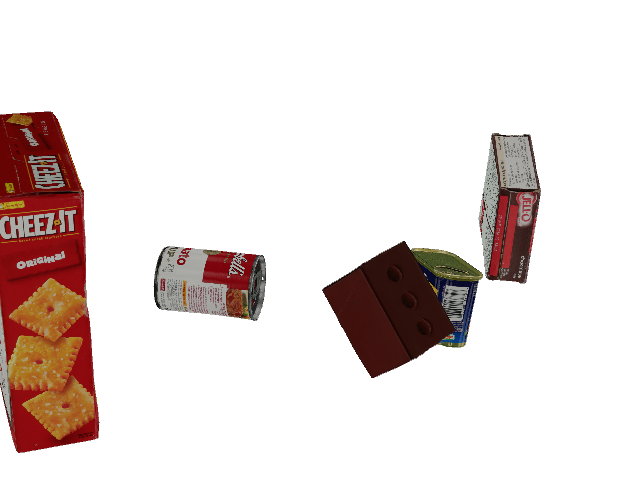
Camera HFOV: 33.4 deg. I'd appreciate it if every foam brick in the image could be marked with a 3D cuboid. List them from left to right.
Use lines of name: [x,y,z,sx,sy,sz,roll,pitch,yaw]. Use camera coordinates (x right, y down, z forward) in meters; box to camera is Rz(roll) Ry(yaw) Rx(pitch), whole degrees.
foam brick: [0.049,0.051,0.777,0.052,0.078,0.051,-27,-4,-42]

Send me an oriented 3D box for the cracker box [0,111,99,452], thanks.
cracker box: [-0.220,0.027,0.826,0.072,0.214,0.164,-7,29,-19]

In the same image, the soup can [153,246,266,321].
soup can: [-0.112,0.044,1.095,0.102,0.068,0.068,6,1,9]

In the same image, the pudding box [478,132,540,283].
pudding box: [0.163,-0.030,0.921,0.039,0.090,0.113,4,31,1]

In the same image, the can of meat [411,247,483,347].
can of meat: [0.132,0.063,1.188,0.057,0.084,0.102,5,14,-19]
